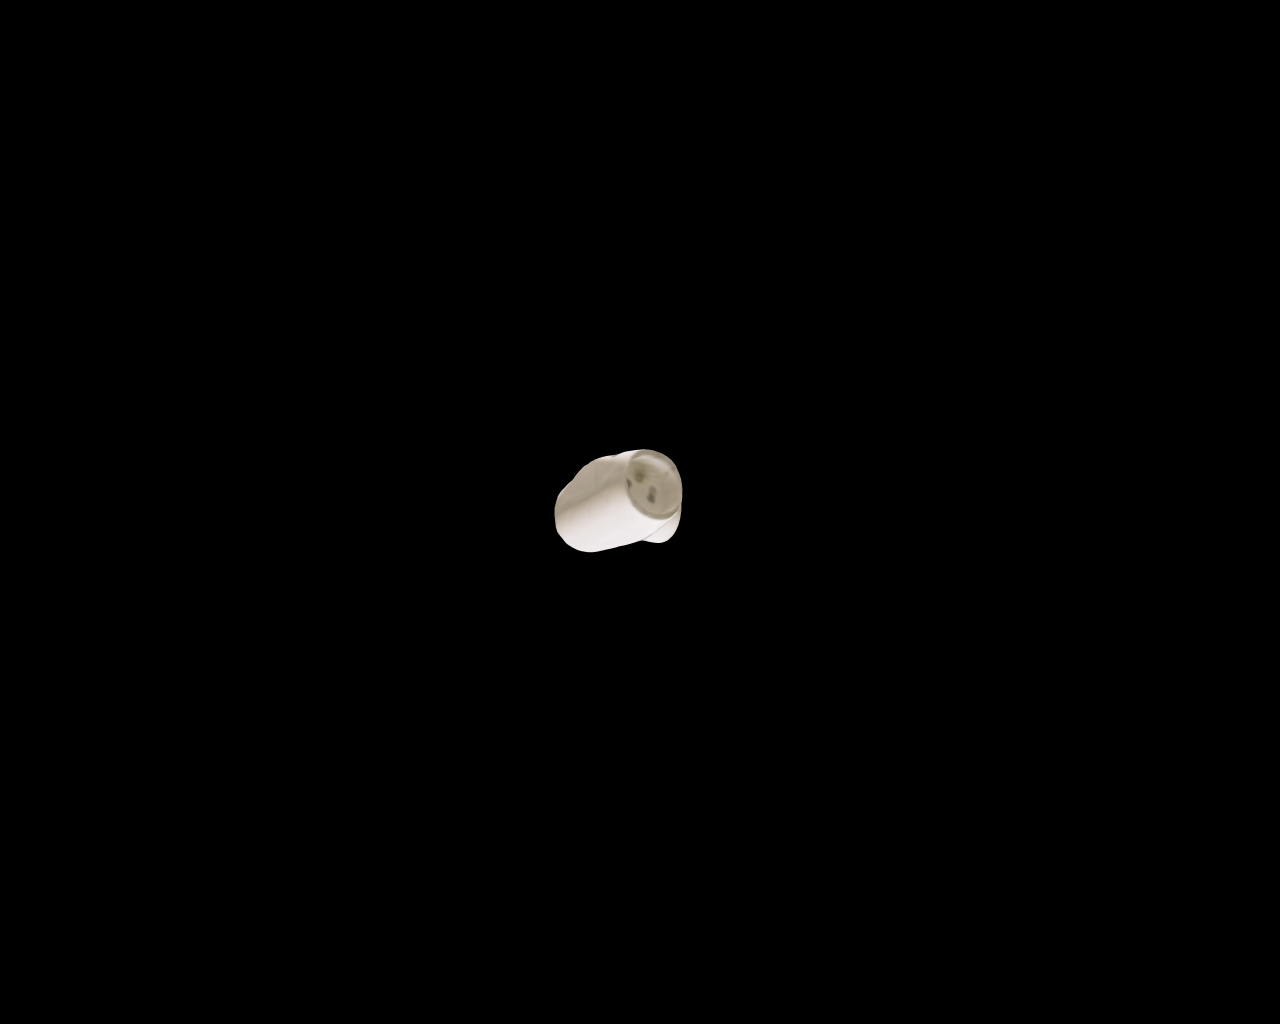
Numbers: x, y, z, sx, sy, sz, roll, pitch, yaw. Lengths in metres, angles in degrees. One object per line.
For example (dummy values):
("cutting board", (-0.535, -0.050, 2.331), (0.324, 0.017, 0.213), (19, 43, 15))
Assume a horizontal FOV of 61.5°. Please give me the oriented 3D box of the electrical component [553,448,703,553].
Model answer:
("electrical component", (0.001, -0.003, 0.650), (0.079, 0.044, 0.077), (14, -24, -33))
